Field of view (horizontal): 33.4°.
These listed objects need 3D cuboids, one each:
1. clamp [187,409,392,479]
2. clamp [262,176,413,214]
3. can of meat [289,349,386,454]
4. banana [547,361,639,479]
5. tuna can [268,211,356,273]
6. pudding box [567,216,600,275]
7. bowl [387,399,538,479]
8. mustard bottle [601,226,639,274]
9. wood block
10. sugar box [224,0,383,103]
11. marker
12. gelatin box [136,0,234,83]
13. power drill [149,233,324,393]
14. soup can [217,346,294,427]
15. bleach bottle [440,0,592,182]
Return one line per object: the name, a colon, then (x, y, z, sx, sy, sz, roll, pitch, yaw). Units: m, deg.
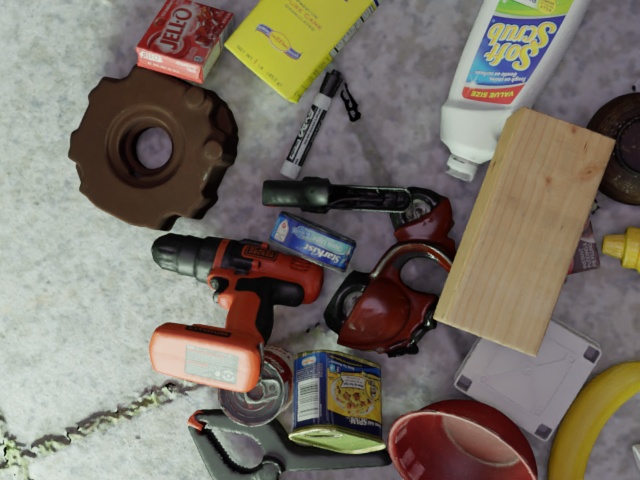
clamp: (-0.041, 0.234, 1.113, 0.210, 0.036, 0.164, 39, 96, 3)
clamp: (-0.008, -0.045, 1.050, 0.172, 0.120, 0.039, 1, 82, 41)
can of meat: (0.018, 0.160, 1.059, 0.058, 0.101, 0.084, -21, 59, 40)
banana: (0.271, 0.191, 1.053, 0.070, 0.037, 0.198, 36, 99, 16)
tuna can: (-0.007, 0.001, 1.076, 0.086, 0.086, 0.034, 23, 93, 9)
pudding box: (0.220, -0.017, 1.058, 0.090, 0.039, 0.113, -13, 89, 11)
bowl: (0.149, 0.208, 1.045, 0.162, 0.055, 0.162, 21, 136, 21)
mustard bottle: (0.368, 0.017, 1.022, 0.192, 0.058, 0.096, 8, 93, 10)
wood block: (0.184, -0.007, 0.983, 0.090, 0.091, 0.206, 20, 89, 0)
sugar box: (-0.006, -0.236, 1.090, 0.093, 0.048, 0.176, 41, 99, 7)
marker: (-0.008, -0.121, 1.107, 0.020, 0.020, 0.121, 26, 96, 8)
gelatin box: (-0.138, -0.208, 1.099, 0.073, 0.030, 0.089, 18, 54, 9)
power drill: (-0.101, 0.061, 1.049, 0.184, 0.187, 0.057, 10, 124, 9)
soup can: (-0.058, 0.146, 1.081, 0.068, 0.102, 0.068, 0, 91, 10)
bleach bottle: (0.191, -0.175, 1.049, 0.102, 0.068, 0.251, 23, 98, 8)
